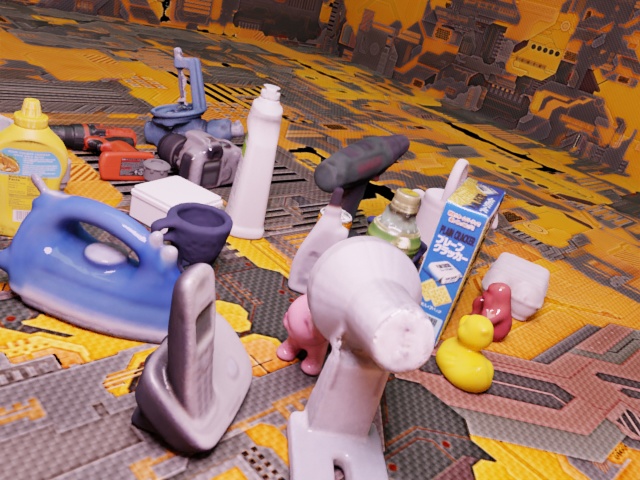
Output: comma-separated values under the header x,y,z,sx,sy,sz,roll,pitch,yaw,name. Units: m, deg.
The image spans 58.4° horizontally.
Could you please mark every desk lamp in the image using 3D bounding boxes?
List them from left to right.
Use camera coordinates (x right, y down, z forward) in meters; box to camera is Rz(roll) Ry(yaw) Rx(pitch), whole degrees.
x,y,z,sx,sy,sz,roll,pitch,yaw,name
0.043,0.123,0.560,0.118,0.213,0.203,11,25,-12,desk lamp

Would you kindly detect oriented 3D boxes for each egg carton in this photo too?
x,y,z,sx,sy,sz,roll,pitch,yaw,name
0.345,0.079,1.014,0.107,0.069,0.151,25,26,18,egg carton

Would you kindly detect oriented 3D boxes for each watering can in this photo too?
x,y,z,sx,sy,sz,roll,pitch,yaw,name
0.253,-0.060,1.101,0.173,0.194,0.101,16,24,0,watering can

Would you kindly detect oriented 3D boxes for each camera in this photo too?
x,y,z,sx,sy,sz,roll,pitch,yaw,name
-0.246,-0.174,1.148,0.136,0.101,0.143,29,27,26,camera

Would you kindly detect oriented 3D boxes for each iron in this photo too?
x,y,z,sx,sy,sz,roll,pitch,yaw,name
-0.248,0.021,0.683,0.258,0.141,0.119,20,25,7,iron

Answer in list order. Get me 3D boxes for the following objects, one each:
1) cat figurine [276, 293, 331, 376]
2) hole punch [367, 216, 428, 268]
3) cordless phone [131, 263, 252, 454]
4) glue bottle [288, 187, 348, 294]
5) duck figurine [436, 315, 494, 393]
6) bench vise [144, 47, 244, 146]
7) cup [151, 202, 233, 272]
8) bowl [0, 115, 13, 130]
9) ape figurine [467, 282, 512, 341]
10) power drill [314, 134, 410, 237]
x,y,z,sx,sy,sz,roll,pitch,yaw,name
-0.001,0.098,0.702,0.067,0.118,0.128,27,26,22,cat figurine
0.133,0.001,1.021,0.108,0.091,0.101,27,27,23,hole punch
-0.110,0.095,0.559,0.094,0.185,0.147,18,24,4,cordless phone
0.008,0.003,0.841,0.078,0.173,0.037,16,24,0,glue bottle
0.205,0.144,0.769,0.077,0.086,0.104,12,25,-8,duck figurine
-0.263,-0.290,1.236,0.208,0.220,0.121,9,25,-16,bench vise
-0.186,0.007,0.808,0.118,0.095,0.091,-9,34,-43,cup
-0.576,-0.156,0.936,0.167,0.075,0.167,13,25,-6,bowl
0.265,0.105,0.882,0.076,0.092,0.078,25,26,19,ape figurine
0.066,-0.086,1.022,0.075,0.208,0.230,30,28,29,power drill
